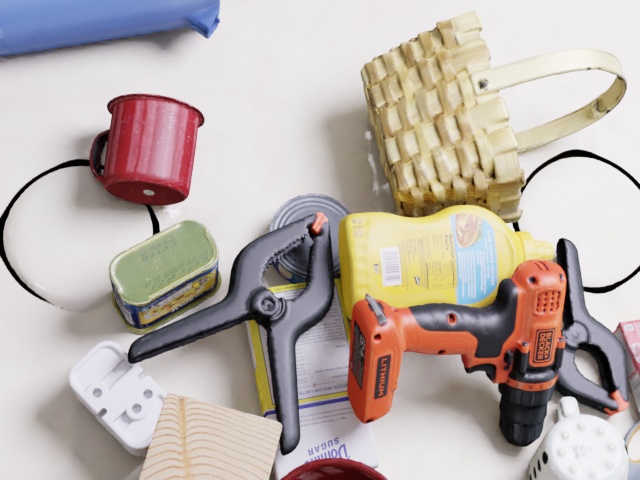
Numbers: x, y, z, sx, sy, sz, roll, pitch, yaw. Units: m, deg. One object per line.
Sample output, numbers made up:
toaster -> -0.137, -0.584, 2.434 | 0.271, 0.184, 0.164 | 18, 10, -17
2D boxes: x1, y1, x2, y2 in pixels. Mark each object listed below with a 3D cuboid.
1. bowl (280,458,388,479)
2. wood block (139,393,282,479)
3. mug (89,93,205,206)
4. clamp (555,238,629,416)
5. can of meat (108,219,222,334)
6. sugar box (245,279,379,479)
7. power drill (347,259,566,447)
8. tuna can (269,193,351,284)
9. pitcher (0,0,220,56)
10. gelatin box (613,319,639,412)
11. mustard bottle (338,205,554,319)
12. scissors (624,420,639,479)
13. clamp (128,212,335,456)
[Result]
bowl -> 0.023, 0.263, 0.890 | 0.162, 0.055, 0.162 | -6, 78, 29
wood block -> -0.090, 0.193, 0.845 | 0.090, 0.206, 0.091 | 16, 71, 0
mug -> -0.169, -0.081, 1.003 | 0.117, 0.093, 0.081 | -2, 73, 25
clamp -> 0.238, 0.083, 1.008 | 0.120, 0.039, 0.171 | -40, 84, -12
can of meat -> -0.139, 0.032, 0.961 | 0.102, 0.084, 0.057 | -30, 76, -15
sugar box -> -0.011, 0.128, 0.963 | 0.093, 0.048, 0.176 | -8, 75, -9
power drill -> 0.119, 0.109, 0.925 | 0.187, 0.057, 0.184 | -6, 115, -15
tuna can -> -0.007, 0.001, 1.013 | 0.086, 0.034, 0.086 | 2, 71, -6
pitcher -> -0.223, -0.263, 1.036 | 0.242, 0.145, 0.149 | -13, 36, -8
gelatin box -> 0.326, 0.115, 1.004 | 0.073, 0.030, 0.089 | -8, 63, -8
mustard bottle -> 0.115, 0.018, 0.948 | 0.191, 0.058, 0.096 | -5, 89, -10
scissors -> 0.274, 0.239, 0.967 | 0.201, 0.016, 0.096 | -41, 74, -18
clamp -> -0.058, 0.061, 0.932 | 0.164, 0.036, 0.210 | 25, 70, -2
